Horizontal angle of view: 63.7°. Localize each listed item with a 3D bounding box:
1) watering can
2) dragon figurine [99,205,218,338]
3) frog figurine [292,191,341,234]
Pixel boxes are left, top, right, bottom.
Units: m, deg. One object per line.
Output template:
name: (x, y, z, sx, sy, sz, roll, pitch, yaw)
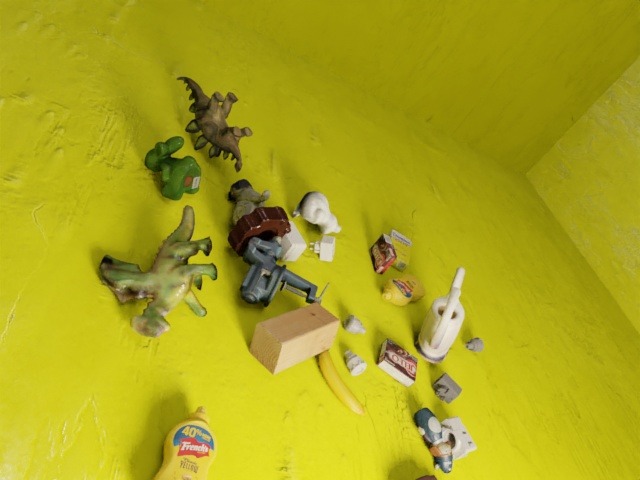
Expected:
watering can: (0.383, 0.231, 1.575, 0.104, 0.220, 0.353, 24, 29, 13)
dragon figurine: (-0.378, 0.059, 1.190, 0.243, 0.119, 0.419, 4, 42, -30)
frog figurine: (0.005, -0.087, 1.725, 0.160, 0.122, 0.138, 29, 11, 9)
